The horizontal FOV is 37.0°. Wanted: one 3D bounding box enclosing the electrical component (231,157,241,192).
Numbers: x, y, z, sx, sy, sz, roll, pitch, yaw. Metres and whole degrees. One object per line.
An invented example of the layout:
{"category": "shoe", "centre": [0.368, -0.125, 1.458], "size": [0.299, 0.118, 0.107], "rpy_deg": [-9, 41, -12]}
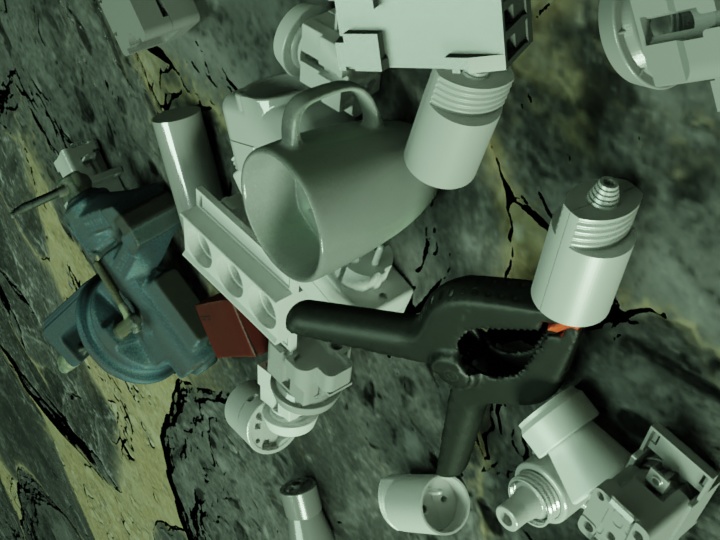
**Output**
{"category": "electrical component", "centre": [-0.079, -0.077, 0.801], "size": [0.035, 0.035, 0.061], "rpy_deg": [-25, 90, 59]}

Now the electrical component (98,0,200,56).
{"category": "electrical component", "centre": [-0.161, -0.213, 0.793], "size": [0.050, 0.056, 0.089], "rpy_deg": [-14, 102, 59]}

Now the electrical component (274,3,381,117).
{"category": "electrical component", "centre": [-0.019, -0.133, 0.656], "size": [0.055, 0.048, 0.066], "rpy_deg": [34, 140, 27]}

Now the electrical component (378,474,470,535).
{"category": "electrical component", "centre": [0.042, 0.176, 0.810], "size": [0.081, 0.043, 0.043], "rpy_deg": [-18, 99, 59]}

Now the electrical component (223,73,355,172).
{"category": "electrical component", "centre": [-0.047, -0.095, 0.718], "size": [0.095, 0.054, 0.059], "rpy_deg": [22, 131, 48]}

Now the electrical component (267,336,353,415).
{"category": "electrical component", "centre": [-0.041, 0.076, 0.842], "size": [0.078, 0.058, 0.057], "rpy_deg": [40, 140, 32]}

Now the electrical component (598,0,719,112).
{"category": "electrical component", "centre": [0.136, -0.104, 0.437], "size": [0.057, 0.058, 0.078], "rpy_deg": [1, 115, 53]}

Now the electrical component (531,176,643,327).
{"category": "electrical component", "centre": [0.117, -0.014, 0.549], "size": [0.043, 0.043, 0.081], "rpy_deg": [42, 144, 30]}

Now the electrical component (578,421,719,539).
{"category": "electrical component", "centre": [0.155, 0.127, 0.583], "size": [0.042, 0.064, 0.081], "rpy_deg": [42, 144, 29]}

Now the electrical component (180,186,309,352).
{"category": "electrical component", "centre": [-0.077, -0.007, 0.823], "size": [0.121, 0.063, 0.078], "rpy_deg": [41, 143, 32]}

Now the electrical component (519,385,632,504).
{"category": "electrical component", "centre": [0.125, 0.101, 0.626], "size": [0.055, 0.045, 0.045], "rpy_deg": [53, 148, 15]}

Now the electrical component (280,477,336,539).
{"category": "electrical component", "centre": [-0.051, 0.225, 0.991], "size": [0.044, 0.044, 0.065], "rpy_deg": [9, 116, 54]}

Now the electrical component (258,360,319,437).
{"category": "electrical component", "centre": [-0.058, 0.106, 0.904], "size": [0.066, 0.048, 0.055], "rpy_deg": [31, 130, 41]}

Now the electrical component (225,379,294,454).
{"category": "electrical component", "centre": [-0.088, 0.129, 0.958], "size": [0.047, 0.055, 0.055], "rpy_deg": [27, 135, 50]}

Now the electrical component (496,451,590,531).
{"category": "electrical component", "centre": [0.111, 0.136, 0.658], "size": [0.048, 0.062, 0.048], "rpy_deg": [36, 140, 37]}

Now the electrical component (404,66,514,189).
{"category": "electrical component", "centre": [0.054, -0.087, 0.585], "size": [0.043, 0.043, 0.081], "rpy_deg": [48, 147, 22]}

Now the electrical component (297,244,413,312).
{"category": "electrical component", "centre": [0.000, 0.000, 0.730], "size": [0.065, 0.047, 0.076], "rpy_deg": [49, 147, 21]}

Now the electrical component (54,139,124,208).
{"category": "electrical component", "centre": [-0.271, -0.092, 1.067], "size": [0.081, 0.042, 0.063], "rpy_deg": [-31, 84, 58]}
